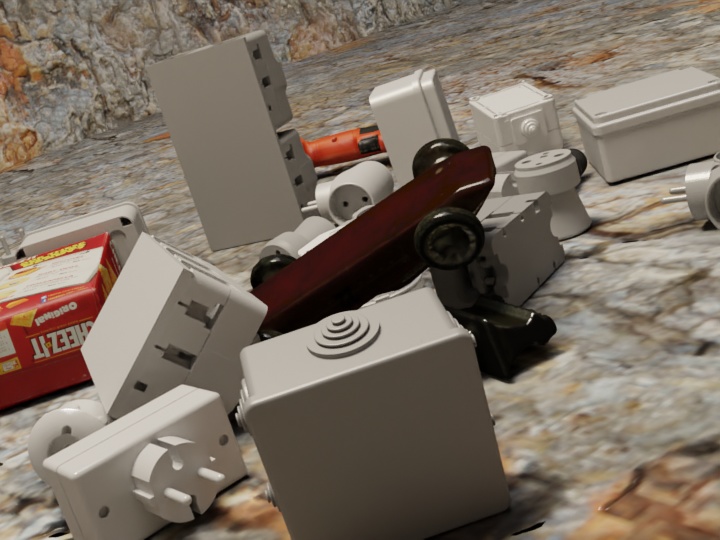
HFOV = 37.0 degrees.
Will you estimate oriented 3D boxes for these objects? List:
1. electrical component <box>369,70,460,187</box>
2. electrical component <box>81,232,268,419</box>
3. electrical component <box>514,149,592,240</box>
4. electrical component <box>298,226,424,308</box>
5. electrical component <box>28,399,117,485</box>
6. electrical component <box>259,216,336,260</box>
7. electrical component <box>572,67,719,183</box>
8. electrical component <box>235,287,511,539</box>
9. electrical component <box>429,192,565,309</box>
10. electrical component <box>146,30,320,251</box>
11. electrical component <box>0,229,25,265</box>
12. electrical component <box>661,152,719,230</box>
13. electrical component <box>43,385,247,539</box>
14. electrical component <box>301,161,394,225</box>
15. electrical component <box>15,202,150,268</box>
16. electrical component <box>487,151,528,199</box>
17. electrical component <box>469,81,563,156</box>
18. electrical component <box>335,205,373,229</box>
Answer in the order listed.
[{"bbox_3d":[0.056,-0.117,0.961,0.057,0.113,0.078,-17,15,12],"label":"electrical component"},{"bbox_3d":[-0.113,0.039,0.647,0.089,0.062,0.150,-62,22,-1],"label":"electrical component"},{"bbox_3d":[0.136,-0.053,0.763,0.045,0.055,0.045,-16,16,5],"label":"electrical component"},{"bbox_3d":[0.000,0.000,0.736,0.080,0.051,0.080,-16,16,5],"label":"electrical component"},{"bbox_3d":[-0.153,0.093,0.601,0.048,0.048,0.062,-16,9,7],"label":"electrical component"},{"bbox_3d":[-0.045,-0.012,0.836,0.045,0.045,0.055,-4,21,40],"label":"electrical component"},{"bbox_3d":[0.239,-0.120,0.881,0.109,0.056,0.108,-16,16,7],"label":"electrical component"},{"bbox_3d":[0.005,0.063,0.432,0.100,0.099,0.048,-18,28,-4],"label":"electrical component"},{"bbox_3d":[0.083,-0.010,0.684,0.056,0.050,0.089,-6,19,36],"label":"electrical component"},{"bbox_3d":[-0.115,-0.123,1.029,0.105,0.186,0.060,-11,17,23],"label":"electrical component"},{"bbox_3d":[-0.323,-0.001,1.038,0.066,0.076,0.047,-22,16,-16],"label":"electrical component"},{"bbox_3d":[0.231,-0.052,0.678,0.079,0.044,0.077,-6,19,35],"label":"electrical component"},{"bbox_3d":[-0.092,0.097,0.510,0.083,0.047,0.076,-28,19,-34],"label":"electrical component"},{"bbox_3d":[-0.015,-0.065,0.986,0.079,0.044,0.077,-12,17,19],"label":"electrical component"},{"bbox_3d":[-0.246,-0.009,0.982,0.113,0.078,0.057,-18,19,0],"label":"electrical component"},{"bbox_3d":[0.107,-0.056,0.820,0.083,0.047,0.076,-29,19,-35],"label":"electrical component"},{"bbox_3d":[0.152,-0.136,1.032,0.062,0.061,0.096,-19,23,-5],"label":"electrical component"},{"bbox_3d":[0.015,-0.028,0.822,0.077,0.044,0.079,-22,21,-14],"label":"electrical component"}]
